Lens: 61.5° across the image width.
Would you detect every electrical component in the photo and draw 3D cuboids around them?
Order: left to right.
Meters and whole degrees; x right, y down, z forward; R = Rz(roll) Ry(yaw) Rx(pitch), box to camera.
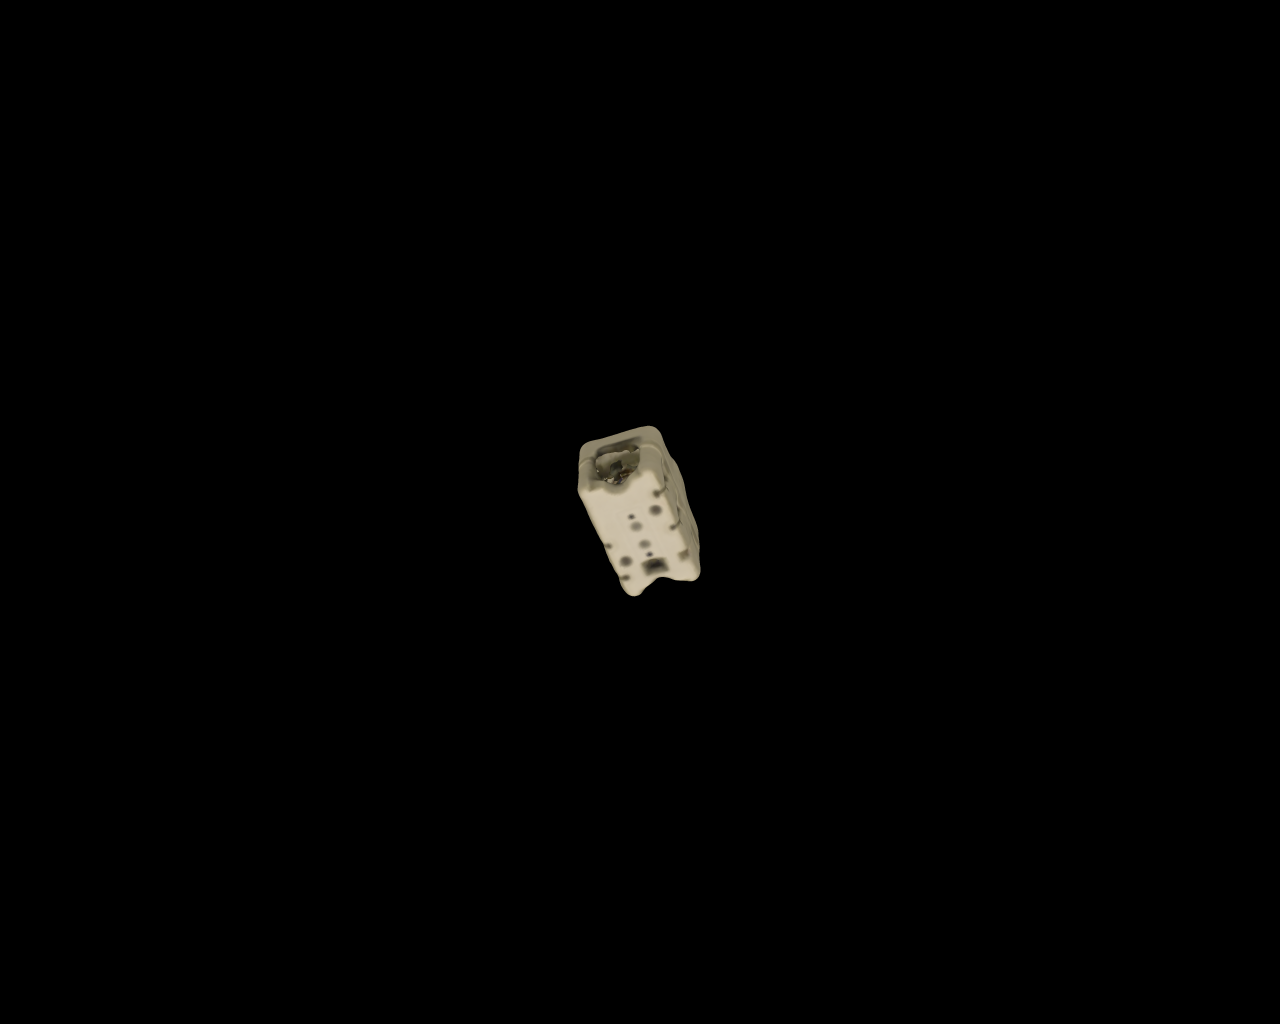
[{"bbox_3d":[0.001,-0.003,0.650,0.050,0.089,0.056,-15,36,11],"label":"electrical component"}]
